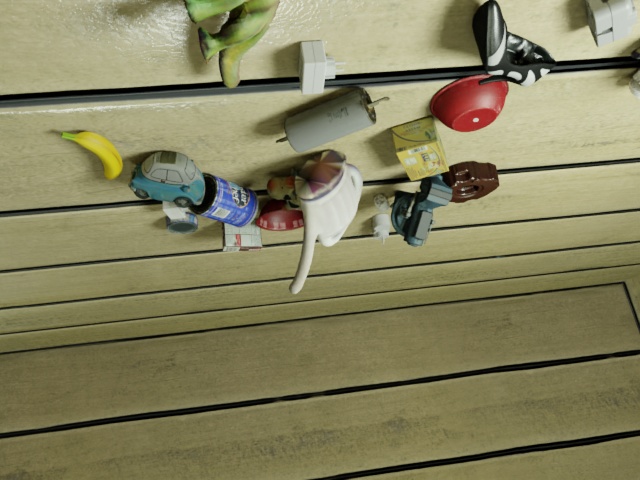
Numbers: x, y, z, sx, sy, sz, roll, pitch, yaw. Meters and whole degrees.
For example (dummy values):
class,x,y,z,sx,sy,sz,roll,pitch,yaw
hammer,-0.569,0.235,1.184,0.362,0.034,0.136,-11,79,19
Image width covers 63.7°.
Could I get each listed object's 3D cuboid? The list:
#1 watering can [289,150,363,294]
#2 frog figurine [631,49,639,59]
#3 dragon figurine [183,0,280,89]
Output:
class,x,y,z,sx,sy,sz,roll,pitch,yaw
watering can,0.004,-0.060,1.194,0.104,0.354,0.219,14,146,32
frog figurine,0.668,-0.300,0.937,0.137,0.162,0.120,3,155,-24
dragon figurine,-0.055,-0.335,0.674,0.243,0.123,0.406,-16,170,-2
